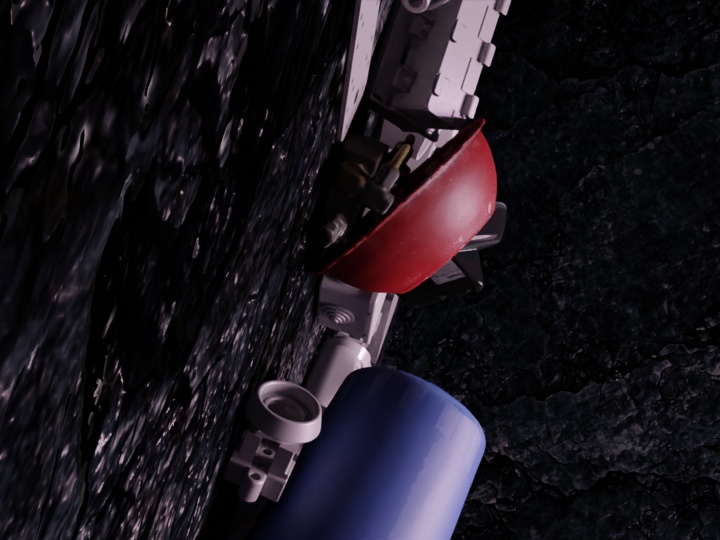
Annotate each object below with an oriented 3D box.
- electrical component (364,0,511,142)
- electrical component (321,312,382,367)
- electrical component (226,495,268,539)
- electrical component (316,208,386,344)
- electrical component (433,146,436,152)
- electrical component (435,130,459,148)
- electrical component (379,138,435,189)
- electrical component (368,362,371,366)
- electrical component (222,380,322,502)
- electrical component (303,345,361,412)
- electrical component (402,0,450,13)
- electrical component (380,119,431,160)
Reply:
[{"bbox_3d":[0.058,-0.163,0.772,0.079,0.063,0.121,25,80,-44],"label":"electrical component"},{"bbox_3d":[-0.009,0.067,1.032,0.066,0.048,0.055,123,-12,-53],"label":"electrical component"},{"bbox_3d":[-0.071,0.190,0.761,0.075,0.047,0.083,-57,164,-73],"label":"electrical component"},{"bbox_3d":[0.000,0.000,0.871,0.099,0.048,0.099,98,10,-65],"label":"electrical component"},{"bbox_3d":[0.058,-0.123,1.126,0.045,0.045,0.055,-37,145,-82],"label":"electrical component"},{"bbox_3d":[0.071,-0.174,1.029,0.061,0.061,0.096,-66,166,-55],"label":"electrical component"},{"bbox_3d":[0.038,-0.097,0.966,0.055,0.047,0.055,18,90,-86],"label":"electrical component"},{"bbox_3d":[-0.013,0.100,1.149,0.062,0.048,0.048,80,28,-68],"label":"electrical component"},{"bbox_3d":[-0.052,0.101,0.656,0.066,0.048,0.055,-64,178,-64],"label":"electrical component"},{"bbox_3d":[-0.032,0.122,0.989,0.077,0.044,0.079,-67,173,-49],"label":"electrical component"},{"bbox_3d":[0.043,-0.189,0.695,0.043,0.043,0.062,103,8,-47],"label":"electrical component"},{"bbox_3d":[0.056,-0.141,0.899,0.099,0.064,0.099,18,90,-86],"label":"electrical component"}]
